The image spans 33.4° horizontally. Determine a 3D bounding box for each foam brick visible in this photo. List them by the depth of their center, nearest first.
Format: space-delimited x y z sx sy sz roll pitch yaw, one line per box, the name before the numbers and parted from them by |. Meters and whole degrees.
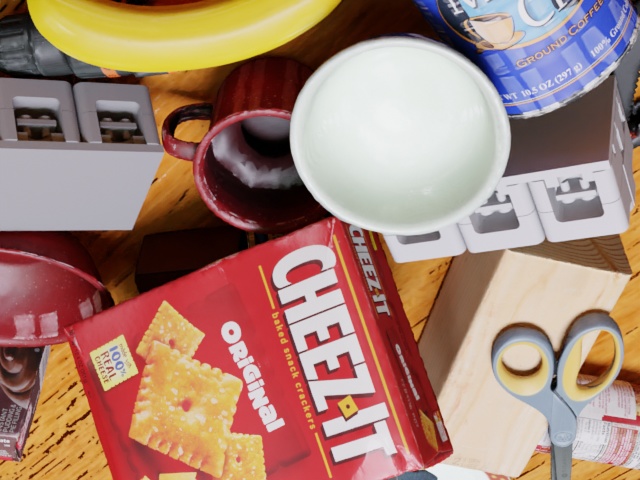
foam brick | -0.089 0.027 0.776 0.078 0.051 0.053 -7 127 7

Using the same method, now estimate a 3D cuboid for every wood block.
wood block | 0.135 0.066 0.774 0.090 0.091 0.206 12 127 -8

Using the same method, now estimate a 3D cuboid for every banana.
banana | -0.077 -0.127 0.599 0.197 0.037 0.070 0 132 -3

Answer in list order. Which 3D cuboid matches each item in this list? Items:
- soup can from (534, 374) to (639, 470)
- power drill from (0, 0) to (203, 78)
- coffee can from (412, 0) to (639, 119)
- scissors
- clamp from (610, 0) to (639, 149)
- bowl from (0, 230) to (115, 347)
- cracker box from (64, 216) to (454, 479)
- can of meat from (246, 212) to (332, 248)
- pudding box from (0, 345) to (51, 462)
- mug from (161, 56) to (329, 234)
soup can | 0.212 0.141 0.842 0.102 0.068 0.069 10 127 -5
power drill | -0.125 -0.181 0.615 0.184 0.057 0.187 -7 130 3
coffee can | 0.101 -0.153 0.598 0.103 0.103 0.140 -30 121 22
scissors | 0.154 0.127 0.752 0.096 0.016 0.202 8 128 -4
clamp | 0.226 -0.142 0.642 0.164 0.036 0.210 26 127 -17
bowl | -0.224 0.021 0.754 0.162 0.055 0.162 0 152 0
cracker box | -0.045 0.096 0.693 0.214 0.072 0.164 -22 82 21
can of meat | -0.005 0.001 0.750 0.084 0.057 0.102 0 127 5
pudding box | -0.259 0.109 0.807 0.090 0.113 0.039 7 131 -4
mug | -0.043 -0.065 0.684 0.117 0.081 0.093 4 128 -1
